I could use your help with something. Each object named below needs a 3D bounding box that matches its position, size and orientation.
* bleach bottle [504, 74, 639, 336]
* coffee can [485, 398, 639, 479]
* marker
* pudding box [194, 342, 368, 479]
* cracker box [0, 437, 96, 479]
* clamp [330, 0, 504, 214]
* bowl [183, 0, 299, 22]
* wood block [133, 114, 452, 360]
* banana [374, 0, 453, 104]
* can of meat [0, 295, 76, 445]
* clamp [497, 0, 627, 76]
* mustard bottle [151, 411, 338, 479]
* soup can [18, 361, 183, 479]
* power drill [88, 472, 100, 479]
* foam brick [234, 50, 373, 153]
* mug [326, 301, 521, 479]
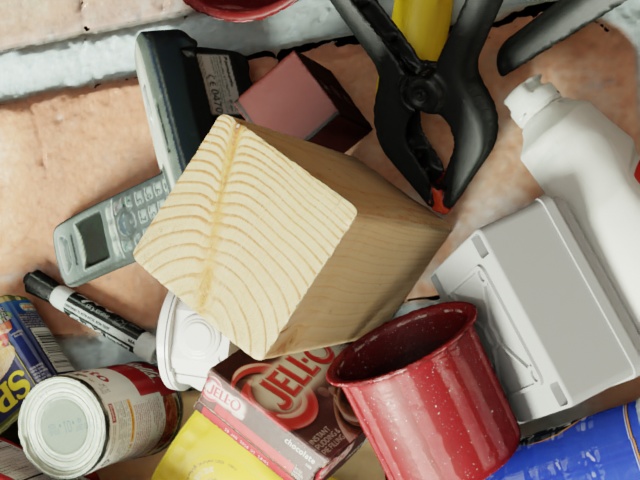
[{"bbox_3d":[0.188,0.010,0.599,0.068,0.102,0.251,-44,74,30],"label":"bleach bottle"},{"bbox_3d":[0.139,0.160,0.611,0.140,0.102,0.103,-22,81,18],"label":"coffee can"},{"bbox_3d":[-0.164,0.053,0.766,0.121,0.020,0.020,26,97,18],"label":"marker"},{"bbox_3d":[-0.009,0.097,0.660,0.090,0.113,0.039,36,120,16],"label":"pudding box"},{"bbox_3d":[-0.219,0.221,0.693,0.214,0.072,0.164,19,94,17],"label":"cracker box"},{"bbox_3d":[0.057,-0.100,0.645,0.120,0.039,0.171,16,124,30],"label":"clamp"},{"bbox_3d":[-0.033,-0.219,0.701,0.162,0.055,0.162,-1,89,29],"label":"bowl"},{"bbox_3d":[-0.005,0.001,0.613,0.090,0.205,0.091,37,101,17],"label":"wood block"},{"bbox_3d":[0.057,-0.172,0.688,0.070,0.037,0.198,-12,80,48],"label":"banana"},{"bbox_3d":[-0.230,0.101,0.770,0.102,0.057,0.084,-41,74,14],"label":"can of meat"},{"bbox_3d":[0.204,-0.144,0.588,0.165,0.036,0.210,30,131,12],"label":"clamp"},{"bbox_3d":[-0.018,0.191,0.690,0.192,0.058,0.096,36,102,17],"label":"mustard bottle"},{"bbox_3d":[-0.145,0.119,0.714,0.069,0.102,0.068,-1,88,20],"label":"soup can"},{"bbox_3d":[-0.225,0.263,0.762,0.185,0.057,0.187,-18,83,18],"label":"power drill"},{"bbox_3d":[-0.009,-0.080,0.685,0.051,0.078,0.053,-39,79,13],"label":"foam brick"},{"bbox_3d":[0.061,0.091,0.618,0.093,0.117,0.081,-27,101,-4],"label":"mug"}]
